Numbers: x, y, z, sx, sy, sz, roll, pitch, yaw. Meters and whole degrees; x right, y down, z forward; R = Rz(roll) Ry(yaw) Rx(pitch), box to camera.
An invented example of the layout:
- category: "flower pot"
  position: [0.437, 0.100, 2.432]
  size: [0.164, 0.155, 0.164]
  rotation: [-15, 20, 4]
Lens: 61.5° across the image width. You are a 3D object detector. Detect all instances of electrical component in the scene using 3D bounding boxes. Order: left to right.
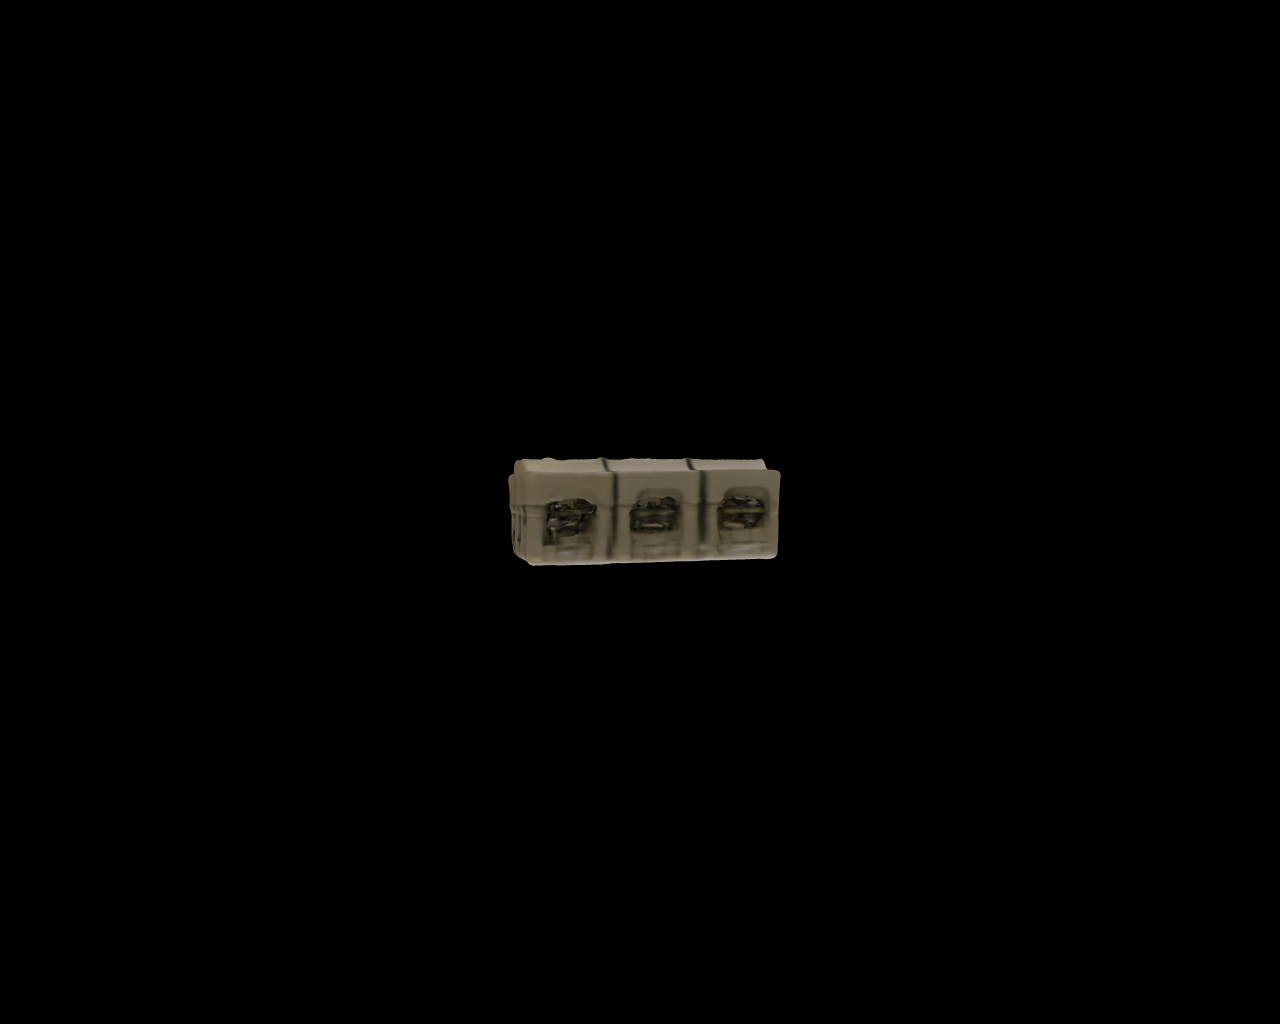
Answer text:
- category: "electrical component"
  position: [0.001, -0.003, 0.650]
  size: [0.150, 0.061, 0.089]
  rotation: [0, 0, -13]
